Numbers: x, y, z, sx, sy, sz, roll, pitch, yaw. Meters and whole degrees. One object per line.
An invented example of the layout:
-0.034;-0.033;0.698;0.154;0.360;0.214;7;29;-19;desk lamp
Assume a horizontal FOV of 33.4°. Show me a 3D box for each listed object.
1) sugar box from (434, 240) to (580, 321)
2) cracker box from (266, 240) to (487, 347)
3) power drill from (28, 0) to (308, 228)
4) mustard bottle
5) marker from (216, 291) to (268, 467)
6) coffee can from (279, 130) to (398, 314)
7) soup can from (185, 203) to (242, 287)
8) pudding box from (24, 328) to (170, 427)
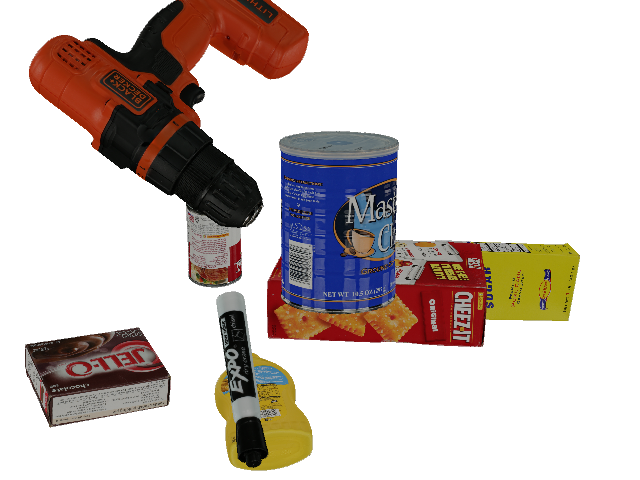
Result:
0.225;0.051;1.319;0.176;0.093;0.048;0;21;-12;sugar box
0.061;0.052;1.110;0.214;0.072;0.164;3;16;6;cracker box
-0.084;-0.111;0.764;0.187;0.184;0.057;-51;-1;-43;power drill
-0.075;0.190;1.261;0.096;0.058;0.192;-9;29;-10;mustard bottle
-0.050;0.086;0.670;0.020;0.121;0.020;-8;-37;-6;marker
0.016;-0.018;0.930;0.103;0.140;0.103;0;15;0;coffee can
-0.132;-0.003;1.324;0.068;0.102;0.068;0;26;0;soup can
-0.203;0.123;0.972;0.113;0.039;0.090;-9;28;-26;pudding box
